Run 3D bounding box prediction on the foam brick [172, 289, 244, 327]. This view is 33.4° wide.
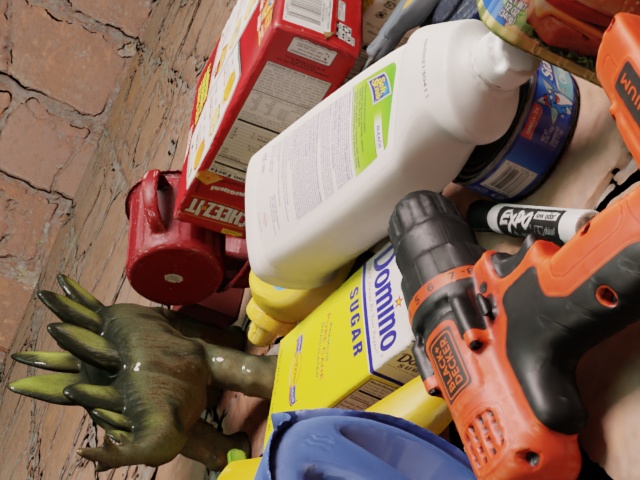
[{"bbox_3d":[-0.106,0.044,1.040,0.051,0.053,0.078,-42,30,51],"label":"foam brick"}]

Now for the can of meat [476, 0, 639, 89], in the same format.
[{"bbox_3d":[0.135,-0.123,0.497,0.084,0.102,0.057,-59,20,31],"label":"can of meat"}]

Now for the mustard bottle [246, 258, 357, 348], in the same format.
[{"bbox_3d":[-0.005,0.001,0.800,0.192,0.058,0.096,-60,31,20],"label":"mustard bottle"}]

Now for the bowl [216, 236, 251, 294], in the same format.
[{"bbox_3d":[-0.038,-0.021,0.923,0.162,0.055,0.162,-54,23,36],"label":"bowl"}]

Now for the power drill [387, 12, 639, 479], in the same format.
[{"bbox_3d":[0.105,-0.003,0.473,0.188,0.057,0.184,-57,36,34],"label":"power drill"}]

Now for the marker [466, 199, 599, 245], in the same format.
[{"bbox_3d":[0.110,-0.010,0.562,0.020,0.020,0.121,-68,19,-3],"label":"marker"}]

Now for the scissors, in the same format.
[{"bbox_3d":[0.043,-0.126,0.689,0.202,0.016,0.096,-54,8,24],"label":"scissors"}]

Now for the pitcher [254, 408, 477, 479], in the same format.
[{"bbox_3d":[-0.004,0.211,0.480,0.149,0.145,0.243,-80,15,-67],"label":"pitcher"}]

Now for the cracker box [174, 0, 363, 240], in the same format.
[{"bbox_3d":[-0.039,-0.129,0.827,0.214,0.072,0.164,125,157,-44],"label":"cracker box"}]

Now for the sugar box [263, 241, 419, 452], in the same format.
[{"bbox_3d":[0.027,0.068,0.661,0.176,0.048,0.093,-49,26,46],"label":"sugar box"}]

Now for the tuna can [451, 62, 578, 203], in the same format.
[{"bbox_3d":[0.108,-0.065,0.607,0.086,0.033,0.086,-54,23,35],"label":"tuna can"}]

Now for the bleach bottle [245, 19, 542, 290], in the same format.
[{"bbox_3d":[0.038,-0.050,0.626,0.251,0.068,0.102,-30,60,56],"label":"bleach bottle"}]

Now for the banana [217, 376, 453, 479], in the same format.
[{"bbox_3d":[0.002,0.119,0.598,0.198,0.037,0.069,-26,34,36],"label":"banana"}]

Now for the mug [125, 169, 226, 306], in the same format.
[{"bbox_3d":[-0.123,-0.007,0.891,0.117,0.093,0.081,74,-172,-47],"label":"mug"}]
